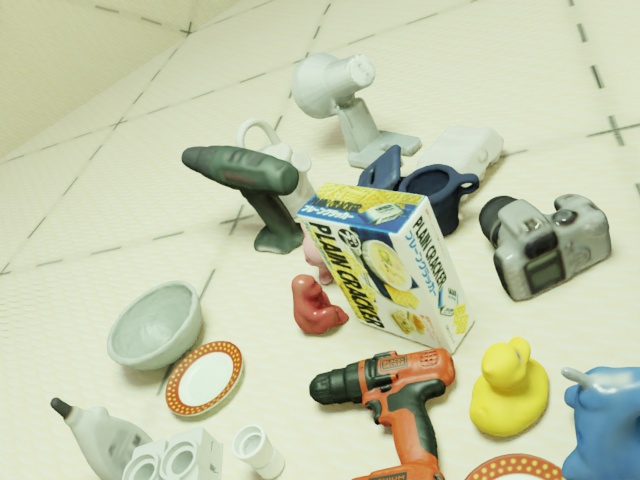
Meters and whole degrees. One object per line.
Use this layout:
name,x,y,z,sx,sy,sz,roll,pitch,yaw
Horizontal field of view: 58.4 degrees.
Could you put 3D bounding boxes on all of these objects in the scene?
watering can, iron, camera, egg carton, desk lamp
watering can,-0.084,-0.138,1.057,0.172,0.195,0.101,-10,40,26
iron,0.331,0.149,0.470,0.257,0.142,0.119,-6,42,29
camera,0.275,-0.017,0.743,0.143,0.101,0.136,-28,36,3
egg carton,0.227,-0.128,0.937,0.107,0.070,0.150,16,56,45
desk lamp,0.063,-0.250,1.075,0.118,0.214,0.202,-45,39,-20

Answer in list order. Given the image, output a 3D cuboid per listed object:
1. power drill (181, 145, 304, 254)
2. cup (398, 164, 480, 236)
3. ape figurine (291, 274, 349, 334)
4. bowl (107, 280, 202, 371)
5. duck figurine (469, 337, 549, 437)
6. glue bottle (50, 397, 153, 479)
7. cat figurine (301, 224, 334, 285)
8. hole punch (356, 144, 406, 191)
power drill,-0.117,-0.075,0.991,0.228,0.209,0.076,5,48,38
cup,0.186,-0.055,0.856,0.117,0.095,0.092,-11,40,25
ape figurine,-0.011,0.086,0.823,0.076,0.092,0.077,-20,37,13
bowl,-0.254,0.150,0.929,0.167,0.075,0.167,-19,37,15
duck figurine,0.195,0.150,0.610,0.105,0.086,0.077,-45,38,-20
glue bottle,-0.286,0.253,0.742,0.037,0.174,0.078,-9,41,26
cat figurine,0.008,0.003,0.888,0.067,0.118,0.127,-18,37,16
hole punch,0.103,-0.093,0.962,0.101,0.091,0.108,-15,38,20
